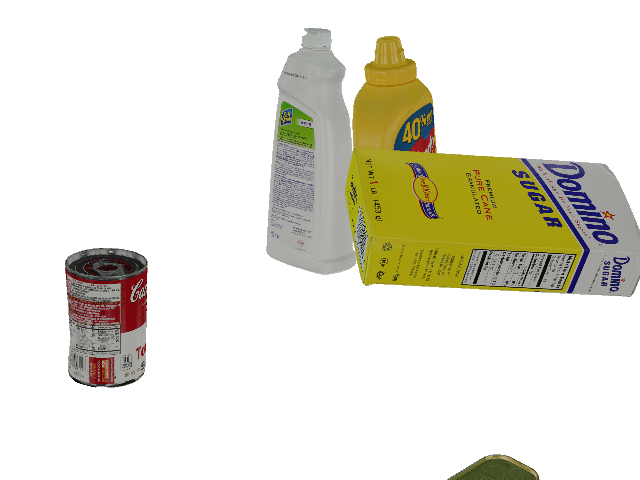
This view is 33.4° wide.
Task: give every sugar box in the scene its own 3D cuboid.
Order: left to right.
[{"bbox_3d":[0.108,-0.013,0.677,0.176,0.048,0.093,1,42,-8],"label":"sugar box"}]

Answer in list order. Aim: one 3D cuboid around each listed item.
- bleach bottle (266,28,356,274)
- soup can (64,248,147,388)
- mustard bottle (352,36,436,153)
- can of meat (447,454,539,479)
[{"bbox_3d":[-0.005,-0.097,1.139,0.103,0.251,0.067,17,21,37],"label":"bleach bottle"},{"bbox_3d":[-0.182,0.065,0.905,0.068,0.102,0.068,3,19,-1],"label":"soup can"},{"bbox_3d":[0.062,-0.070,0.871,0.058,0.191,0.096,8,26,31],"label":"mustard bottle"},{"bbox_3d":[0.134,0.241,0.889,0.101,0.084,0.058,-21,28,-36],"label":"can of meat"}]
